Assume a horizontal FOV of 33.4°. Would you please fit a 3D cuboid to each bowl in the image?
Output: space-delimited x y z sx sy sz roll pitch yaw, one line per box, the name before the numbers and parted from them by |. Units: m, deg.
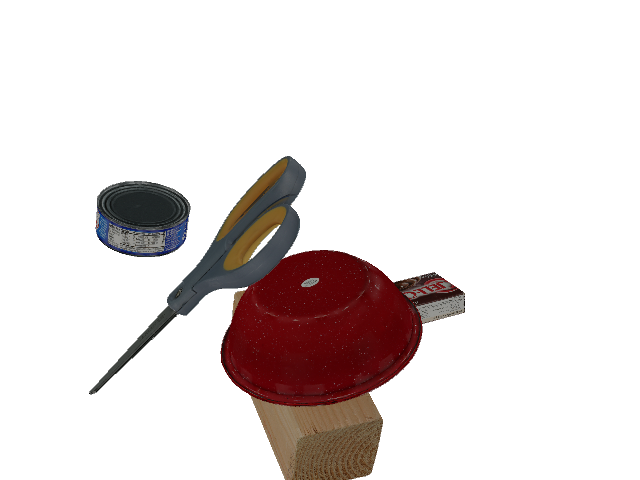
bowl | -0.003 0.055 0.830 0.162 0.055 0.162 -8 33 5

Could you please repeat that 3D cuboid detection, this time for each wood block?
wood block | -0.020 0.146 1.110 0.090 0.090 0.206 -9 43 -19

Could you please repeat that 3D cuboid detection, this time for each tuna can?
tuna can | -0.165 -0.020 0.989 0.086 0.034 0.086 8 30 -5

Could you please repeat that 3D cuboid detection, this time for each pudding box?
pudding box | 0.143 0.088 1.571 0.113 0.039 0.090 -15 23 -19

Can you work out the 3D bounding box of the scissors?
scissors | -0.073 0.036 0.633 0.016 0.202 0.096 36 7 -23
